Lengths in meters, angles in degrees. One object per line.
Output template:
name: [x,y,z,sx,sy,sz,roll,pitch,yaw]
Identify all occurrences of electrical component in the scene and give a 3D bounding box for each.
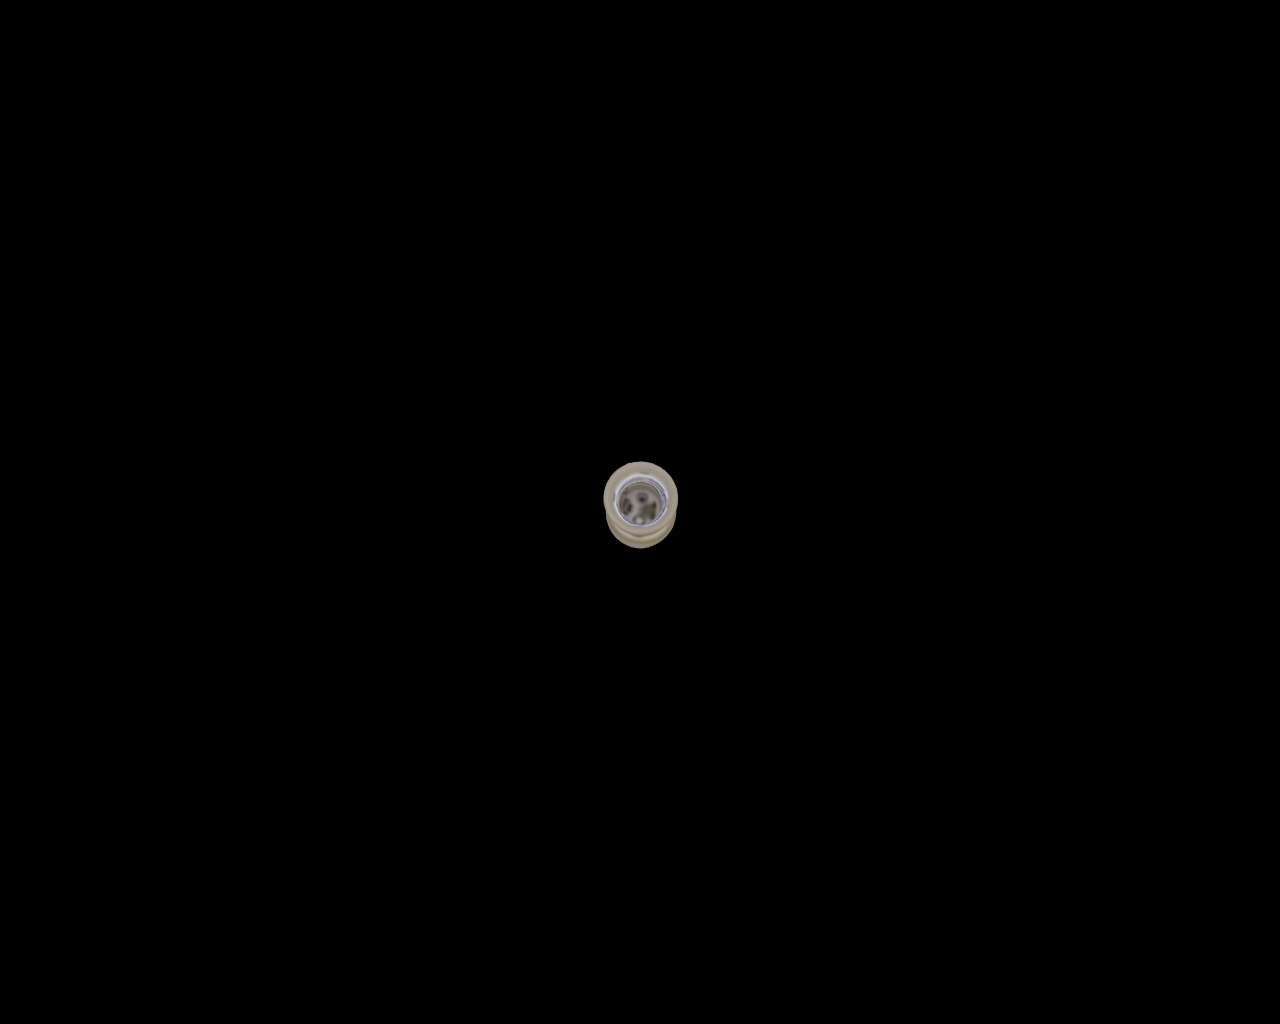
electrical component: [0.001,-0.003,0.650,0.045,0.045,0.055,0,-13,0]
